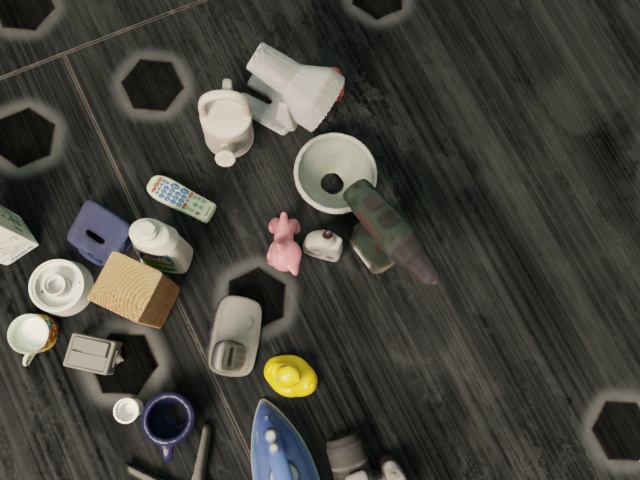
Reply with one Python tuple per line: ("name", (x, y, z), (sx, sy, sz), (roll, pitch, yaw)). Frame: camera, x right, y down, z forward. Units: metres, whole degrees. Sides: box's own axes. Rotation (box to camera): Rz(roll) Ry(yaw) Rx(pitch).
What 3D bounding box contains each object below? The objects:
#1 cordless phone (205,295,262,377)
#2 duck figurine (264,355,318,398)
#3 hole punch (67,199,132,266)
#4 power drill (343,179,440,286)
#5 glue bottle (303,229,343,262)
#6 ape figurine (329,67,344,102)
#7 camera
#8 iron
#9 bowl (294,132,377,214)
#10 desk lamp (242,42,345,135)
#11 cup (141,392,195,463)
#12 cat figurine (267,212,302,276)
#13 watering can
("cordless phone", (-0.156, 0.170, 1.020), (0.094, 0.185, 0.147), (6, 78, -4))
("duck figurine", (-0.053, 0.254, 1.064), (0.104, 0.086, 0.077), (23, 78, 0))
("hole punch", (-0.411, -0.008, 1.080), (0.108, 0.091, 0.101), (33, 78, 2))
("power drill", (0.123, -0.001, 1.068), (0.076, 0.208, 0.229), (-36, 84, -11))
("glue bottle", (0.010, 0.004, 1.075), (0.078, 0.173, 0.037), (18, 78, -1))
("ape figurine", (0.021, -0.328, 1.183), (0.076, 0.092, 0.078), (-42, 85, -11))
("camera", (0.076, 0.417, 1.036), (0.143, 0.100, 0.137), (-17, 81, -8))
("iron", (-0.065, 0.410, 1.003), (0.119, 0.141, 0.258), (-18, 81, -8))
("bowl", (0.028, -0.126, 1.153), (0.167, 0.074, 0.167), (1, 79, -5))
("desk lamp", (-0.064, -0.284, 1.105), (0.203, 0.213, 0.118), (27, 78, 1))
("cup", (-0.265, 0.330, 1.024), (0.092, 0.095, 0.118), (-2, 79, -5))
("cat figurine", (-0.068, 0.008, 1.095), (0.067, 0.117, 0.128), (0, 79, -5))
("watering can", (-0.176, -0.227, 1.093), (0.101, 0.194, 0.173), (-22, 81, -9))
